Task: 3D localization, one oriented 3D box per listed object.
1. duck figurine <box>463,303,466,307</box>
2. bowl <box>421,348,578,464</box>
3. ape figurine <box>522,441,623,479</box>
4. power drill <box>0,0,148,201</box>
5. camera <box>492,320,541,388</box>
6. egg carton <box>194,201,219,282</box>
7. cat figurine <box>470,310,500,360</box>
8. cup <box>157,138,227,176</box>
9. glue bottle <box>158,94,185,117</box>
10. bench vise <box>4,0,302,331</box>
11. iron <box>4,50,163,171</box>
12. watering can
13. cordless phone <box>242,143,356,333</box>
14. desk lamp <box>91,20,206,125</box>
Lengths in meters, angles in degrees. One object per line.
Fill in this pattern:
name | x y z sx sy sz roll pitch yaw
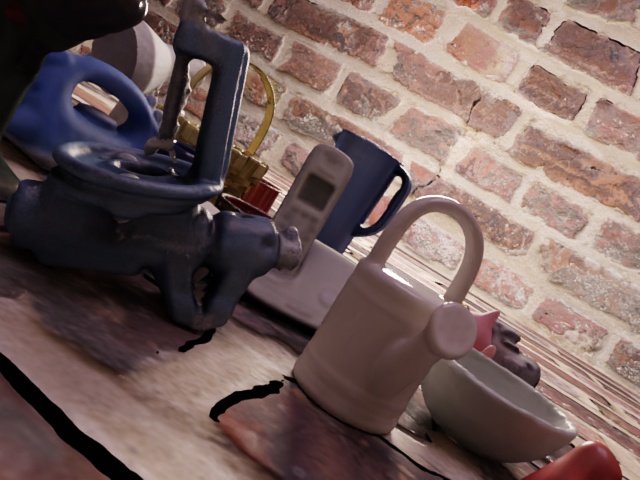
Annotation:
duck figurine | 0.203 0.132 0.953 0.104 0.086 0.078 34 8 26
bowl | 0.161 0.167 0.570 0.167 0.074 0.167 30 7 -4
ape figurine | 0.192 0.195 0.432 0.076 0.092 0.078 34 7 23
power drill | -0.249 -0.144 0.479 0.228 0.208 0.076 35 8 34
camera | 0.259 0.176 0.818 0.137 0.101 0.142 26 9 -38
egg carton | -0.145 -0.010 0.546 0.151 0.069 0.107 25 9 -40
cat figurine | 0.188 0.136 0.722 0.067 0.117 0.128 30 7 -5
cup | -0.184 -0.074 0.734 0.092 0.095 0.117 27 8 -32
glue bottle | -0.288 -0.228 1.058 0.078 0.173 0.037 31 7 -2
bench vise | -0.098 -0.055 0.445 0.208 0.219 0.121 24 9 -43
iron | -0.268 -0.147 0.700 0.118 0.141 0.259 34 8 28
watering can | 0.071 0.057 0.474 0.101 0.194 0.172 25 9 -38
cordless phone | 0.006 0.002 0.620 0.148 0.185 0.094 29 7 -17
desk lamp | -0.286 -0.233 0.931 0.117 0.213 0.204 35 8 29
